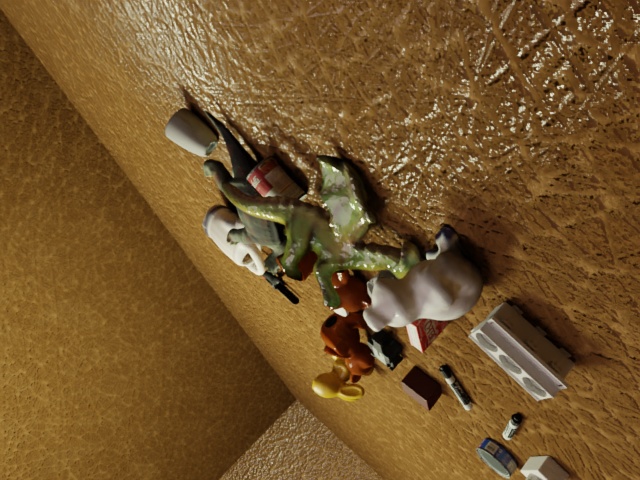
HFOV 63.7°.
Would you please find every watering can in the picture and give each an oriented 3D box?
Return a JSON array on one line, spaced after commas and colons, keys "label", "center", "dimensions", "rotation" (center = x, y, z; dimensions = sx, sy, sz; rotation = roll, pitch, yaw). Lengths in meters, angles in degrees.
[{"label": "watering can", "center": [-0.240, -0.021, 1.449], "dimensions": [0.227, 0.105, 0.340], "rotation": [41, -19, 23]}]

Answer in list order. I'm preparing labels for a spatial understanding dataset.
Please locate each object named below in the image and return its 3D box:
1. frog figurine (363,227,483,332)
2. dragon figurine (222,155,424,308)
[{"label": "frog figurine", "center": [0.143, 0.079, 0.710], "dimensions": [0.161, 0.123, 0.136], "rotation": [-43, 0, -20]}, {"label": "dragon figurine", "center": [0.003, -0.044, 0.868], "dimensions": [0.412, 0.237, 0.124], "rotation": [38, 41, 11]}]
